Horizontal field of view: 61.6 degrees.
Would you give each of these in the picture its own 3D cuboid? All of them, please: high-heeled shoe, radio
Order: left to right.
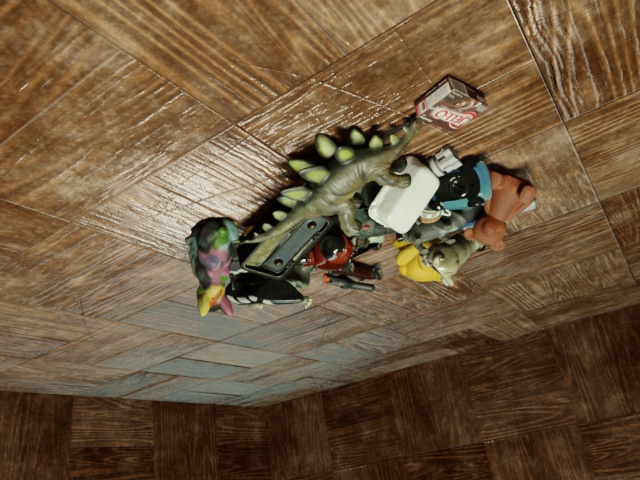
[{"bbox_3d":[-0.155,0.161,1.480,0.249,0.086,0.145,18,144,18],"label":"high-heeled shoe"},{"bbox_3d":[-0.082,-0.011,1.271,0.131,0.073,0.229,26,119,-37],"label":"radio"}]

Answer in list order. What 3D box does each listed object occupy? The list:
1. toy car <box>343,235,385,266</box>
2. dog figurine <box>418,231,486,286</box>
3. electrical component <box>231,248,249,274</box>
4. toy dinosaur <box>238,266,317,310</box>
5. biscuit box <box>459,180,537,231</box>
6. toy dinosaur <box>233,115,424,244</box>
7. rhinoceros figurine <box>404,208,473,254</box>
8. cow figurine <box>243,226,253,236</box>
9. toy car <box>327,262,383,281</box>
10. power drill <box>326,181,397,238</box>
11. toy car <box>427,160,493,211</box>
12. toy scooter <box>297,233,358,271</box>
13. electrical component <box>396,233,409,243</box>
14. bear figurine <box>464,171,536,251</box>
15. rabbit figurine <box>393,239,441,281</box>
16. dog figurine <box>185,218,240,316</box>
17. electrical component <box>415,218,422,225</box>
[{"bbox_3d":[0.097,0.023,1.523,0.073,0.056,0.202,8,151,-45],"label":"toy car"},{"bbox_3d":[0.372,0.017,1.439,0.190,0.121,0.172,-44,173,2],"label":"dog figurine"},{"bbox_3d":[-0.207,0.047,1.448,0.134,0.058,0.114,-25,156,29],"label":"electrical component"},{"bbox_3d":[-0.157,0.120,1.579,0.405,0.131,0.192,-14,139,26],"label":"toy dinosaur"},{"bbox_3d":[0.455,-0.088,1.407,0.203,0.063,0.059,-18,154,18],"label":"biscuit box"},{"bbox_3d":[0.023,-0.107,1.117,0.471,0.105,0.198,-42,123,19],"label":"toy dinosaur"},{"bbox_3d":[0.306,-0.044,1.382,0.190,0.112,0.073,-30,134,11],"label":"rhinoceros figurine"},{"bbox_3d":[-0.128,0.020,1.390,0.068,0.098,0.167,-23,152,39],"label":"cow figurine"},{"bbox_3d":[0.112,0.093,1.675,0.202,0.053,0.089,14,162,-41],"label":"toy car"},{"bbox_3d":[0.113,-0.068,1.324,0.232,0.086,0.207,-3,161,-7],"label":"power drill"},{"bbox_3d":[0.329,-0.119,1.257,0.162,0.109,0.103,-15,173,31],"label":"toy car"},{"bbox_3d":[0.033,0.037,1.365,0.135,0.075,0.184,15,154,-39],"label":"toy scooter"},{"bbox_3d":[0.250,-0.027,1.488,0.102,0.045,0.078,-25,122,24],"label":"electrical component"},{"bbox_3d":[0.431,-0.065,1.309,0.195,0.120,0.132,-66,164,18],"label":"bear figurine"},{"bbox_3d":[0.296,0.031,1.575,0.162,0.122,0.173,4,139,-6],"label":"rabbit figurine"},{"bbox_3d":[-0.257,0.076,1.323,0.108,0.219,0.191,4,153,-33],"label":"dog figurine"},{"bbox_3d":[0.219,-0.081,1.308,0.021,0.094,0.063,-31,160,-16],"label":"electrical component"}]
